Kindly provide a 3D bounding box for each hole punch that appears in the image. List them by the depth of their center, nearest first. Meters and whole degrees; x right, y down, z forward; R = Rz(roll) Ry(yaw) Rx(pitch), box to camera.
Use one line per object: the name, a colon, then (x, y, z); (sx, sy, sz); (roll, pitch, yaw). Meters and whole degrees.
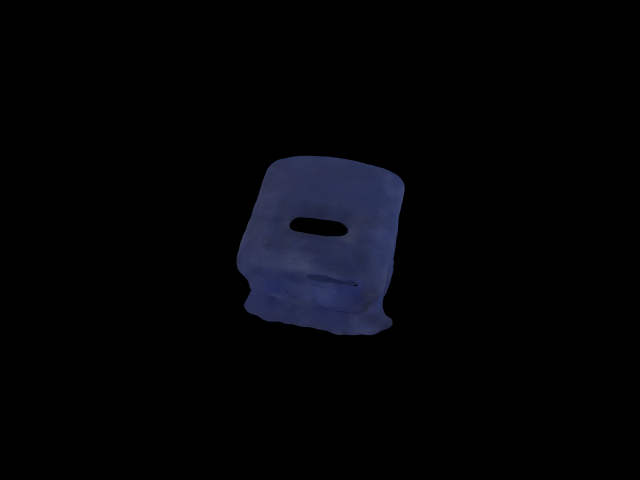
hole punch: (0.004, 0.001, 0.400); (0.108, 0.091, 0.101); (8, 35, 12)
